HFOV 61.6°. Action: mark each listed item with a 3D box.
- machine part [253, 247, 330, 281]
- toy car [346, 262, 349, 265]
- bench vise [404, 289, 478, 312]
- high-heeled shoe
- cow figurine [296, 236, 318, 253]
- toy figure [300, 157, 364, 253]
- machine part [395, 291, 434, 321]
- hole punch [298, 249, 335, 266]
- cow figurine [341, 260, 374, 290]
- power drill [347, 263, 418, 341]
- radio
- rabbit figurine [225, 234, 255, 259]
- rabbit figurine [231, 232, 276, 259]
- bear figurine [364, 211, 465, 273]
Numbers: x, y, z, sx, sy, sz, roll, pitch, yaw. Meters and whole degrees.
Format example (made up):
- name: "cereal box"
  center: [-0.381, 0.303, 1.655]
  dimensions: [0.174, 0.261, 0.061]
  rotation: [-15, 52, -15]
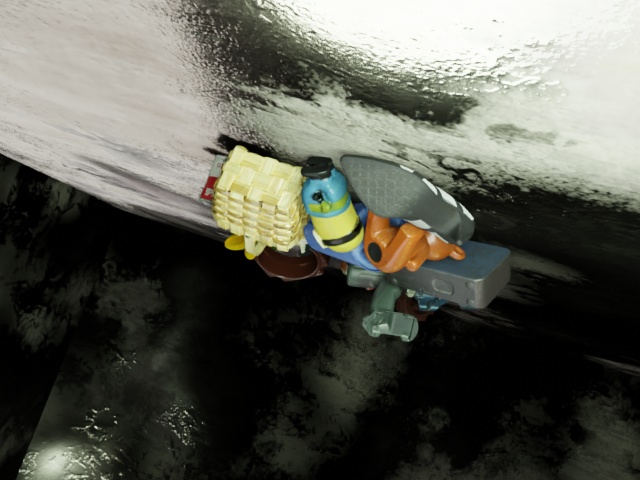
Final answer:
- name: "machine part"
  center: [-0.085, 0.025, 1.497]
  dimensions: [0.202, 0.087, 0.200]
  rotation: [-13, 134, 23]
- name: "toy car"
  center: [0.130, 0.026, 1.305]
  dimensions: [0.109, 0.103, 0.162]
  rotation: [28, -161, -5]
- name: "bench vise"
  center: [0.325, 0.099, 1.285]
  dimensions: [0.224, 0.129, 0.240]
  rotation: [15, 151, -5]
- name: "high-heeled shoe"
  center: [0.141, -0.071, 0.839]
  dimensions: [0.249, 0.086, 0.145]
  rotation: [37, -159, -7]
- name: "cow figurine"
  center: [-0.004, -0.006, 1.279]
  dimensions: [0.167, 0.068, 0.098]
  rotation: [4, 143, -27]
- name: "toy figure"
  center: [0.020, -0.053, 0.901]
  dimensions: [0.089, 0.082, 0.179]
  rotation: [25, 144, 36]
- name: "machine part"
  center: [0.287, 0.148, 1.569]
  dimensions: [0.056, 0.179, 0.179]
  rotation: [14, 171, 47]
- name: "hole punch"
  center: [0.007, 0.001, 1.582]
  dimensions: [0.142, 0.092, 0.115]
  rotation: [23, 142, -8]
- name: "cow figurine"
  center: [0.151, 0.069, 1.457]
  dimensions: [0.195, 0.127, 0.086]
  rotation: [-2, -141, -16]
- name: "power drill"
  center: [0.170, 0.114, 1.154]
  dimensions: [0.232, 0.207, 0.085]
  rotation: [6, 134, 3]
- name: "radio"
  center: [0.252, 0.054, 1.084]
  dimensions: [0.230, 0.131, 0.073]
  rotation: [12, 126, 37]
- name: "rabbit figurine"
  center: [-0.151, -0.038, 1.238]
  dimensions: [0.121, 0.162, 0.173]
  rotation: [33, -174, -35]
- name: "rabbit figurine"
  center: [-0.174, -0.022, 1.648]
  dimensions: [0.170, 0.159, 0.121]
  rotation: [6, 172, -39]
- name: "bear figurine"
  center: [0.177, -0.010, 0.957]
  dimensions: [0.196, 0.131, 0.120]
  rotation: [-13, -135, -30]
